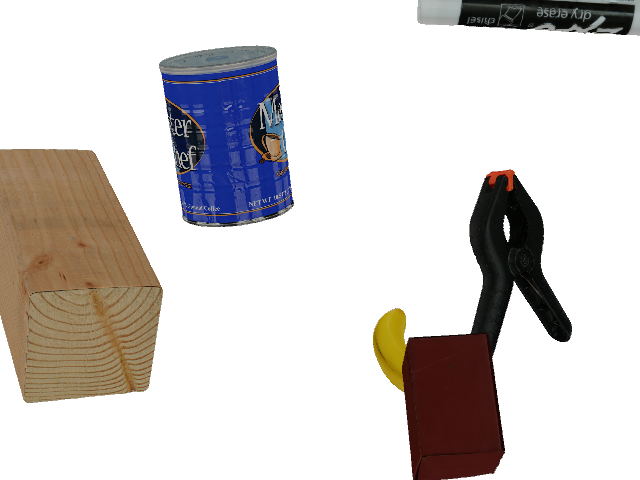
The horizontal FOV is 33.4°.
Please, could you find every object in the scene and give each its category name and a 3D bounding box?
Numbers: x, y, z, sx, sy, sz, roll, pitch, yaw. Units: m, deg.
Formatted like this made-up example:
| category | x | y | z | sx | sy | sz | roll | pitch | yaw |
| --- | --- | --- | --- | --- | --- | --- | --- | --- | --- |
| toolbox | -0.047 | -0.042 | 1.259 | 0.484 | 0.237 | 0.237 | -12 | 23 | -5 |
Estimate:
| category | x | y | z | sx | sy | sz | roll | pitch | yaw |
| --- | --- | --- | --- | --- | --- | --- | --- | --- | --- |
| coffee can | -0.082 | -0.094 | 0.944 | 0.103 | 0.140 | 0.103 | -6 | 18 | 2 |
| banana | 0.096 | 0.132 | 1.235 | 0.069 | 0.037 | 0.198 | 7 | 22 | -21 |
| foam brick | 0.080 | 0.102 | 0.657 | 0.051 | 0.078 | 0.053 | -3 | -27 | -2 |
| clamp | 0.163 | 0.027 | 0.947 | 0.120 | 0.171 | 0.039 | -21 | 7 | -40 |
| wood block | -0.191 | 0.017 | 0.792 | 0.090 | 0.091 | 0.206 | -2 | 31 | -26 |
| marker | 0.097 | -0.087 | 0.402 | 0.121 | 0.020 | 0.020 | 4 | 0 | 2 |
